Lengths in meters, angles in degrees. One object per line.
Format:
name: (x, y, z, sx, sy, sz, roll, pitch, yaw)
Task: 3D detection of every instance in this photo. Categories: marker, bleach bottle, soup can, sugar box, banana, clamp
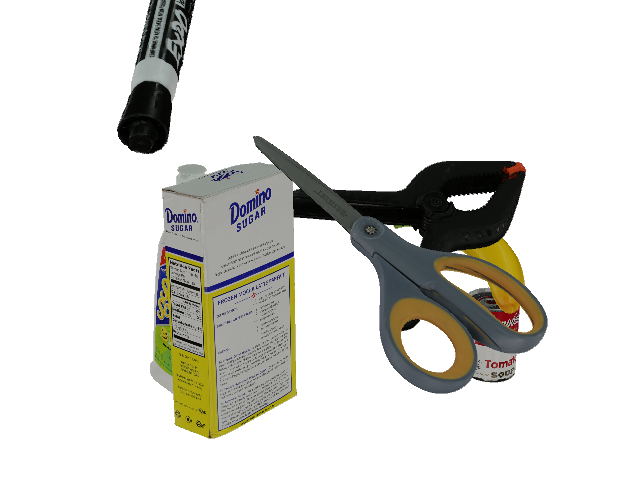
marker: (-0.063, -0.077, 0.428, 0.020, 0.020, 0.121, 1, 45, 1)
bleach bottle: (-0.133, 0.041, 1.096, 0.067, 0.251, 0.103, -20, 33, -38)
soup can: (0.215, 0.119, 1.350, 0.068, 0.102, 0.068, 0, 20, 0)
sugar box: (-0.061, 0.040, 0.744, 0.048, 0.176, 0.093, 12, 22, 37)
banana: (0.156, 0.013, 1.088, 0.069, 0.037, 0.198, -34, 39, -14)
clamp: (0.096, -0.011, 0.892, 0.209, 0.036, 0.165, -19, 52, -22)

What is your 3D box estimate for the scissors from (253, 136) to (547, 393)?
scissors: (0.023, 0.013, 0.573, 0.202, 0.016, 0.096, 28, 52, 16)
